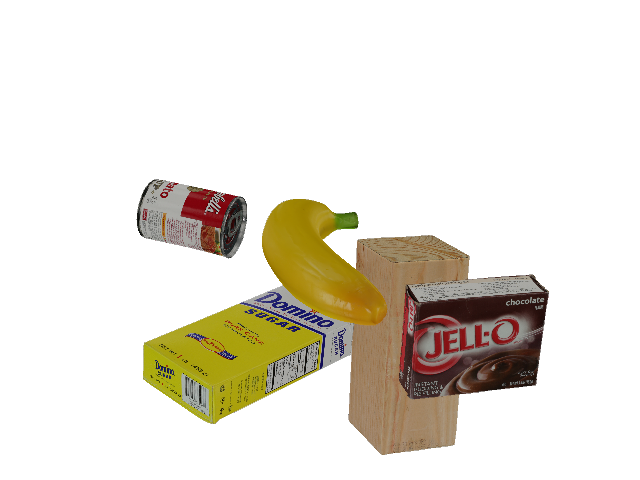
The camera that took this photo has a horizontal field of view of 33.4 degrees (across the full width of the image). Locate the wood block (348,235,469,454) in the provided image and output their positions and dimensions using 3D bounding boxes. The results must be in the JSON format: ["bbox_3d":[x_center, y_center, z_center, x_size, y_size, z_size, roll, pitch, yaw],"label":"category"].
[{"bbox_3d":[0.090,0.106,1.115,0.090,0.206,0.091,-3,16,-20],"label":"wood block"}]

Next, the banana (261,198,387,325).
[{"bbox_3d":[-0.002,0.005,0.673,0.069,0.037,0.198,-2,19,-2],"label":"banana"}]

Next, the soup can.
[{"bbox_3d":[-0.139,-0.024,1.156,0.102,0.068,0.068,13,3,15],"label":"soup can"}]

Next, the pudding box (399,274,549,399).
[{"bbox_3d":[0.122,0.077,0.863,0.113,0.090,0.039,-6,28,-14],"label":"pudding box"}]

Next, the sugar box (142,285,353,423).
[{"bbox_3d":[-0.062,0.096,0.956,0.093,0.048,0.175,26,35,36],"label":"sugar box"}]
